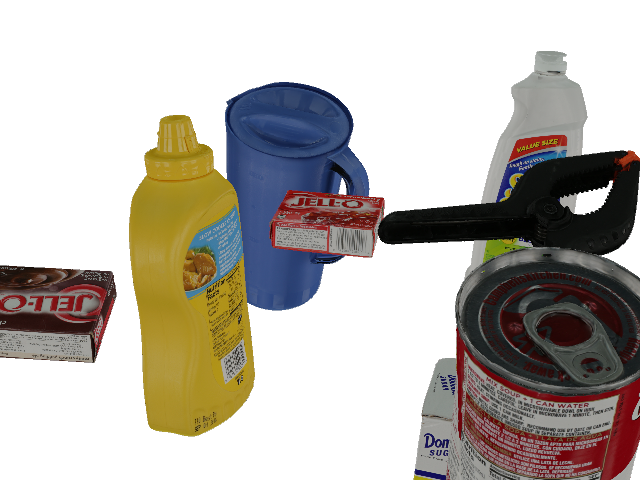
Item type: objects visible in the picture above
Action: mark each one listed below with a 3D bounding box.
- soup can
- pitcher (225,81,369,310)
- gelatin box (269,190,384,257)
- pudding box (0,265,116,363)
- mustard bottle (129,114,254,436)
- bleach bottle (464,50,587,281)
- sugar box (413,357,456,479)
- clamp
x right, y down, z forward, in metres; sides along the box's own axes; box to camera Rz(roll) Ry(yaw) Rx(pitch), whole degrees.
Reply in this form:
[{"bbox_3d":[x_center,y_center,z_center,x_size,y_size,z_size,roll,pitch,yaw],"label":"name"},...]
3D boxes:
[{"bbox_3d":[0.079,0.063,0.378,0.068,0.102,0.068,-1,39,1],"label":"soup can"},{"bbox_3d":[-0.034,-0.036,1.166,0.145,0.243,0.149,0,42,-7],"label":"pitcher"},{"bbox_3d":[0.007,-0.016,0.918,0.089,0.030,0.073,6,24,9],"label":"gelatin box"},{"bbox_3d":[-0.241,0.063,0.923,0.113,0.039,0.090,1,32,1],"label":"pudding box"},{"bbox_3d":[-0.081,0.017,0.662,0.058,0.192,0.096,6,22,22],"label":"mustard bottle"},{"bbox_3d":[0.210,-0.066,1.082,0.103,0.251,0.068,9,20,15],"label":"bleach bottle"},{"bbox_3d":[0.083,0.177,0.725,0.048,0.176,0.093,6,19,11],"label":"sugar box"},{"bbox_3d":[0.171,-0.003,0.789,0.209,0.036,0.165,-26,53,-22],"label":"clamp"}]
